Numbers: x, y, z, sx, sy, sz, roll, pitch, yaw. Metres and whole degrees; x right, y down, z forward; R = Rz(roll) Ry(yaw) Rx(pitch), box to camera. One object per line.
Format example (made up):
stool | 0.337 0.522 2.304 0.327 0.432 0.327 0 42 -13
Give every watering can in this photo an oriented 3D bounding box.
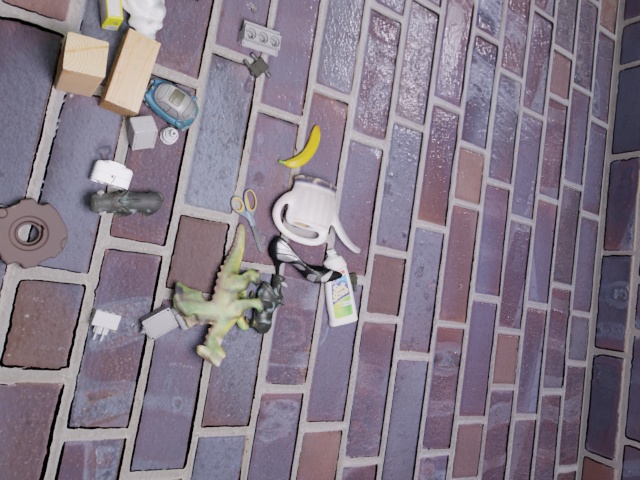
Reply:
watering can | 0.005 -0.085 1.693 0.346 0.104 0.226 17 79 -30

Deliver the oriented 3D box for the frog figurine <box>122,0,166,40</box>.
frog figurine | -0.485 -0.630 1.400 0.137 0.122 0.160 20 87 3

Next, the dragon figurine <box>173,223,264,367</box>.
dragon figurine | -0.300 0.153 1.484 0.243 0.120 0.415 0 73 -36
